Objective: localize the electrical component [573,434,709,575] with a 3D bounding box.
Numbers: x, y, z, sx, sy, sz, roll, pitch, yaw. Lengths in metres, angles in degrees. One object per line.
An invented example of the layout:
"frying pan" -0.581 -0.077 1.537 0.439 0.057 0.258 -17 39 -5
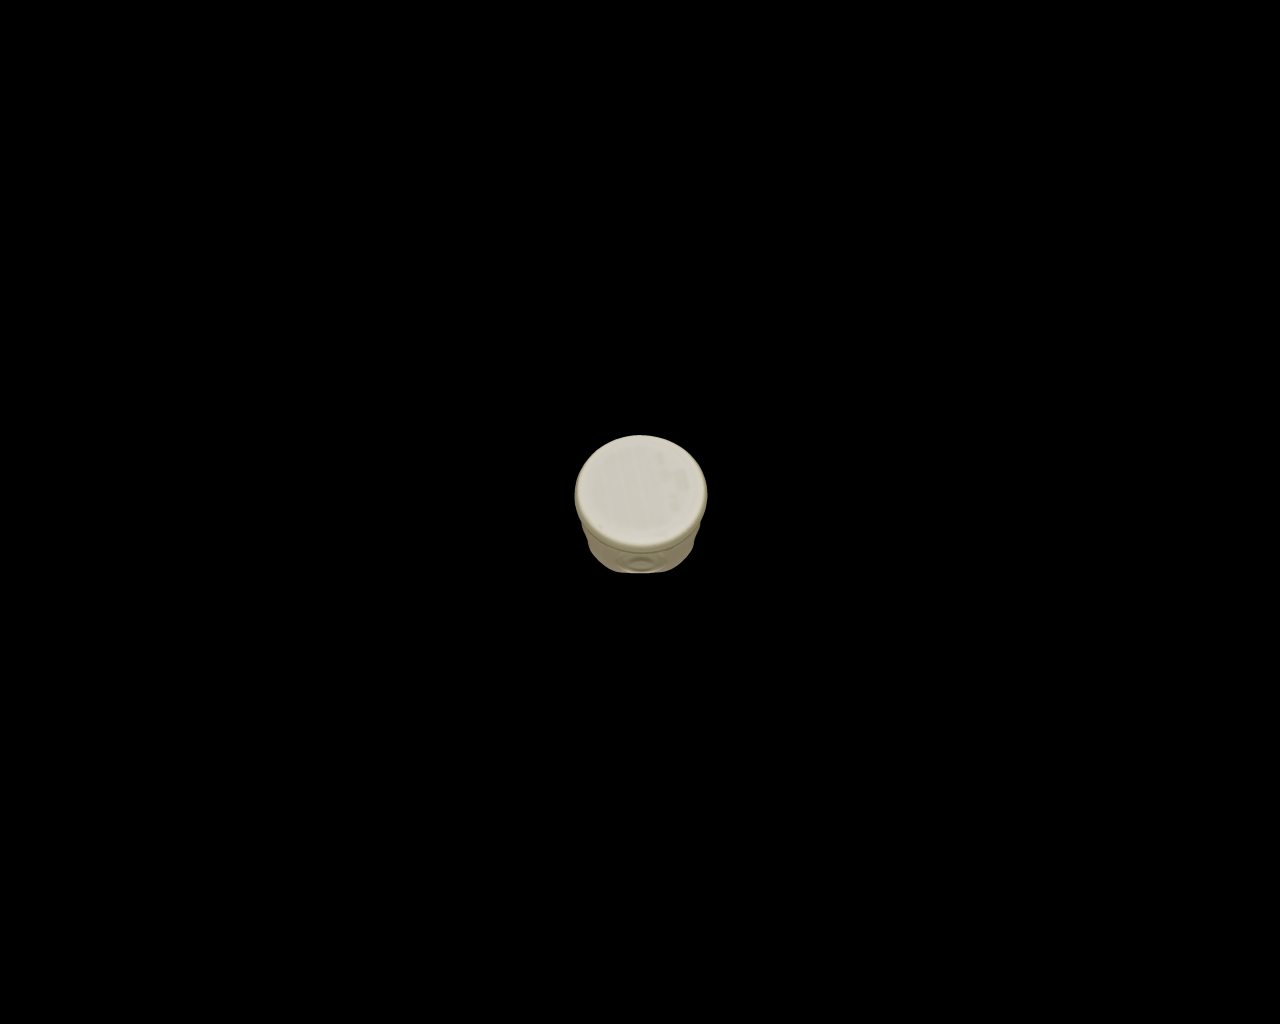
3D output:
"electrical component" 0.001 -0.003 0.650 0.080 0.080 0.051 0 -28 0
